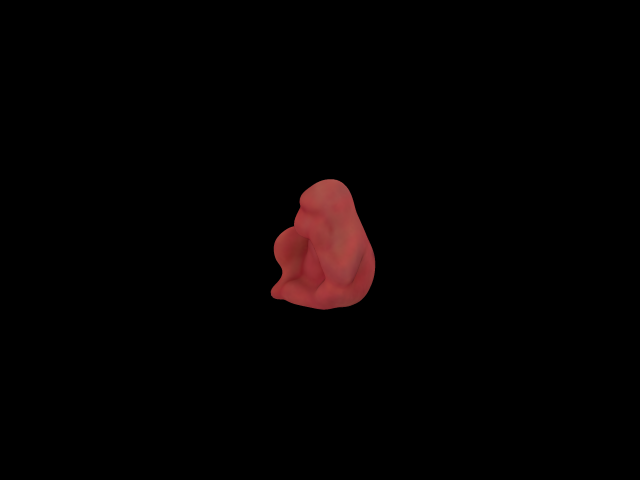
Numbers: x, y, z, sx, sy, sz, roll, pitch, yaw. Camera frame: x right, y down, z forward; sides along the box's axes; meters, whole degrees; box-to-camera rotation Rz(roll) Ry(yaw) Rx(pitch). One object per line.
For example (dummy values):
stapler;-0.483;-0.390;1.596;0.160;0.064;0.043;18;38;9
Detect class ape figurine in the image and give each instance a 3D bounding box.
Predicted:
ape figurine;0.004;0.001;0.400;0.076;0.092;0.077;-8;28;-16
